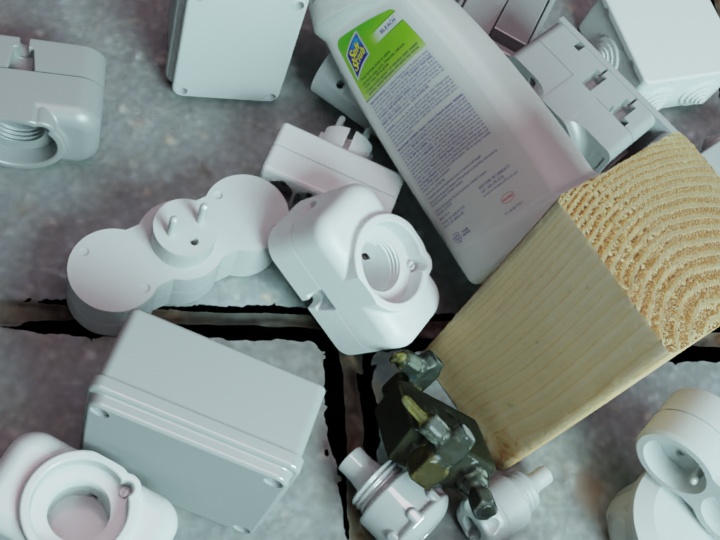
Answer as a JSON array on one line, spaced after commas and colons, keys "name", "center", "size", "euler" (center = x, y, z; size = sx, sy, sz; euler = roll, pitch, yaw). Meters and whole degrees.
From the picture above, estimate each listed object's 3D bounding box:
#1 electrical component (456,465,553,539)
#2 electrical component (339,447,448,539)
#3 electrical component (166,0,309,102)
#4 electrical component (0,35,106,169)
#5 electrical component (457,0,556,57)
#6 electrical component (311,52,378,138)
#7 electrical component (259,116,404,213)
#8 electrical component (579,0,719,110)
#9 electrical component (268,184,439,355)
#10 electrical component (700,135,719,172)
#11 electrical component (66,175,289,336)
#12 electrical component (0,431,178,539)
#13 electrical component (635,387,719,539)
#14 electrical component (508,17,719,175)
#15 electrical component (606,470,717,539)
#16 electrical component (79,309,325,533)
[{"name": "electrical component", "center": [0.088, 0.135, 0.629], "size": [0.061, 0.035, 0.035], "euler": [-28, 75, -28]}, {"name": "electrical component", "center": [0.015, 0.127, 0.607], "size": [0.062, 0.048, 0.048], "euler": [43, 61, 15]}, {"name": "electrical component", "center": [-0.079, -0.161, 0.678], "size": [0.078, 0.113, 0.057], "euler": [1, 64, -15]}, {"name": "electrical component", "center": [-0.204, -0.100, 0.646], "size": [0.095, 0.053, 0.059], "euler": [5, 64, -14]}, {"name": "electrical component", "center": [0.098, -0.179, 0.767], "size": [0.062, 0.061, 0.096], "euler": [29, 61, -1]}, {"name": "electrical component", "center": [0.020, -0.130, 0.726], "size": [0.077, 0.044, 0.079], "euler": [36, 74, 3]}, {"name": "electrical component", "center": [-0.015, -0.066, 0.688], "size": [0.083, 0.047, 0.075], "euler": [24, 61, -4]}, {"name": "electrical component", "center": [0.222, -0.167, 0.804], "size": [0.100, 0.048, 0.099], "euler": [-11, 69, -20]}, {"name": "electrical component", "center": [0.000, 0.000, 0.632], "size": [0.095, 0.059, 0.053], "euler": [55, 52, -18]}, {"name": "electrical component", "center": [0.277, -0.053, 0.765], "size": [0.100, 0.048, 0.099], "euler": [-32, 77, -26]}, {"name": "electrical component", "center": [-0.103, -0.017, 0.624], "size": [0.138, 0.073, 0.052], "euler": [-26, 75, -25]}, {"name": "electrical component", "center": [-0.145, 0.127, 0.551], "size": [0.095, 0.059, 0.053], "euler": [29, 61, -1]}, {"name": "electrical component", "center": [0.229, 0.118, 0.607], "size": [0.138, 0.052, 0.074], "euler": [44, 62, 8]}, {"name": "electrical component", "center": [0.156, -0.055, 0.699], "size": [0.060, 0.105, 0.186], "euler": [-37, 80, -27]}, {"name": "electrical component", "center": [0.190, 0.155, 0.639], "size": [0.080, 0.051, 0.080], "euler": [6, 64, -13]}, {"name": "electrical component", "center": [-0.085, 0.082, 0.562], "size": [0.109, 0.108, 0.056], "euler": [23, 59, -4]}]
